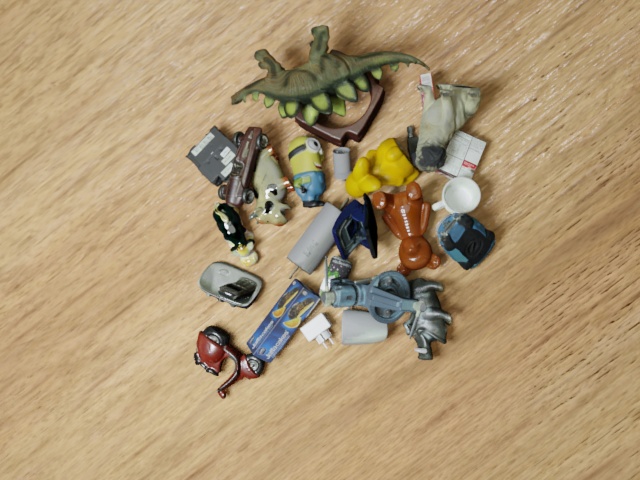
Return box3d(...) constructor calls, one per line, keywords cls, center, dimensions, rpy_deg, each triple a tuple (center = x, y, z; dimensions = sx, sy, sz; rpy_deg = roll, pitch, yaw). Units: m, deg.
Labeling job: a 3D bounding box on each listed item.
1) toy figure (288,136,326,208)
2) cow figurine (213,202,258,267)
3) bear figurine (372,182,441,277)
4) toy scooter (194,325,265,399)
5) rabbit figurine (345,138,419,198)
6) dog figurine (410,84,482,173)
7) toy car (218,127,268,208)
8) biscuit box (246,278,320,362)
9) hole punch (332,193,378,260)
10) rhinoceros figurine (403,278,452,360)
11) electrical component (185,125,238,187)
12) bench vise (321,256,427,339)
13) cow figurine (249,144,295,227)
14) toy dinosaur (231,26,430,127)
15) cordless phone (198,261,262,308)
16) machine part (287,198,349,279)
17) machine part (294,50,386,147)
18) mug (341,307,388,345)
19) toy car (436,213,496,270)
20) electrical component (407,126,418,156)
box3d(cls="toy figure", center=(-0.032, -0.167, 1.321), dimensions=(0.089, 0.082, 0.180), rpy_deg=(-4, 86, 5))
box3d(cls="cow figurine", center=(-0.205, -0.015, 1.318), dimensions=(0.068, 0.098, 0.167), rpy_deg=(-31, 80, -3))
box3d(cls="bear figurine", center=(0.205, -0.020, 1.252), dimensions=(0.120, 0.132, 0.196), rpy_deg=(-12, 77, 20))
box3d(cls="toy scooter", center=(-0.236, 0.302, 1.301), dimensions=(0.184, 0.075, 0.135), rpy_deg=(33, 91, 5))
box3d(cls="rabbit figurine", center=(0.133, -0.153, 1.276), dimensions=(0.173, 0.162, 0.122), rpy_deg=(-31, 93, 21))
box3d(cls="dog figurine", center=(0.295, -0.257, 1.240), dimensions=(0.172, 0.121, 0.190), rpy_deg=(-7, 116, -19))
box3d(cls="toy car", center=(-0.186, -0.177, 1.288), dimensions=(0.089, 0.053, 0.202), rpy_deg=(13, 88, 34))
box3d(cls="biscuit box", center=(-0.089, 0.193, 1.284), dimensions=(0.059, 0.063, 0.202), rpy_deg=(36, 91, -32))
box3d(cls="hole punch", center=(0.086, -0.024, 1.254), dimensions=(0.092, 0.142, 0.116), rpy_deg=(-7, 45, 19))
box3d(cls="rhinoceros figurine", center=(0.248, 0.182, 1.248), dimensions=(0.112, 0.073, 0.190), rpy_deg=(-6, 83, 5))
box3d(cls="electrical component", center=(-0.256, -0.203, 1.366), dimensions=(0.115, 0.058, 0.134), rpy_deg=(-44, 81, 3))
box3d(cls="bench vise", center=(0.128, 0.125, 1.179), dimensions=(0.223, 0.241, 0.128), rpy_deg=(13, 89, -32))
box3d(cls="cow figurine", center=(-0.131, -0.122, 1.327), dimensions=(0.127, 0.085, 0.195), rpy_deg=(-26, 78, 6))
box3d(cls="toy dinosaur", center=(0.006, -0.379, 1.246), dimensions=(0.472, 0.105, 0.198), rpy_deg=(-15, 89, 15))
box3d(cls="cordless phone", center=(-0.227, 0.110, 1.264), dimensions=(0.147, 0.184, 0.088), rpy_deg=(23, 92, 9))
box3d(cls="machine part", center=(-0.003, -0.004, 1.299), dimensions=(0.079, 0.079, 0.243), rpy_deg=(37, 89, 10))
box3d(cls="machine part", center=(0.044, -0.346, 1.328), dimensions=(0.201, 0.087, 0.201), rpy_deg=(28, 87, 9))
box3d(cls="mug", center=(0.105, 0.198, 1.270), dimensions=(0.107, 0.080, 0.109), rpy_deg=(5, 51, 0))
box3d(cls="toy car", center=(0.320, -0.008, 1.241), dimensions=(0.109, 0.161, 0.103), rpy_deg=(-54, 36, 7))
box3d(cls="electrical component", center=(0.253, -0.232, 1.307), dimensions=(0.078, 0.045, 0.102), rpy_deg=(-2, 83, 6))
